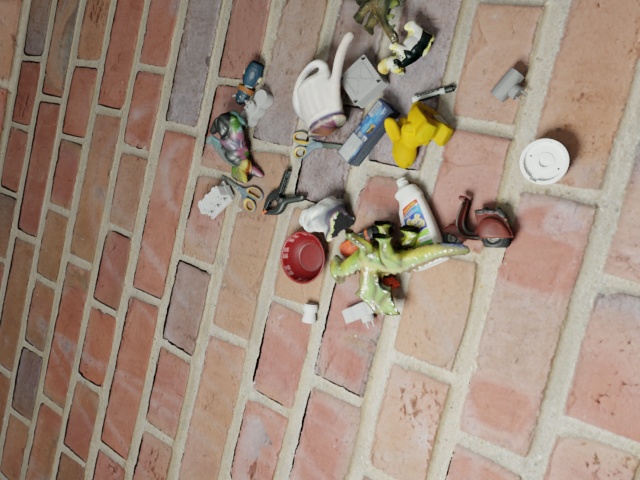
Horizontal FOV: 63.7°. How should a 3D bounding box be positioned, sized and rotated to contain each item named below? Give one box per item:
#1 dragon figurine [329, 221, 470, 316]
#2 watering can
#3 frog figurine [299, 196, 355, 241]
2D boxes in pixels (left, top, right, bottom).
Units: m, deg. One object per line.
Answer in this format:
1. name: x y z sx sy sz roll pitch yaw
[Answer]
1. dragon figurine: 0.185 0.085 1.365 0.412 0.123 0.239 14 112 35
2. watering can: 0.018 -0.432 1.507 0.343 0.104 0.226 -27 78 56
3. frog figurine: 0.005 -0.077 1.531 0.161 0.120 0.139 27 70 38
